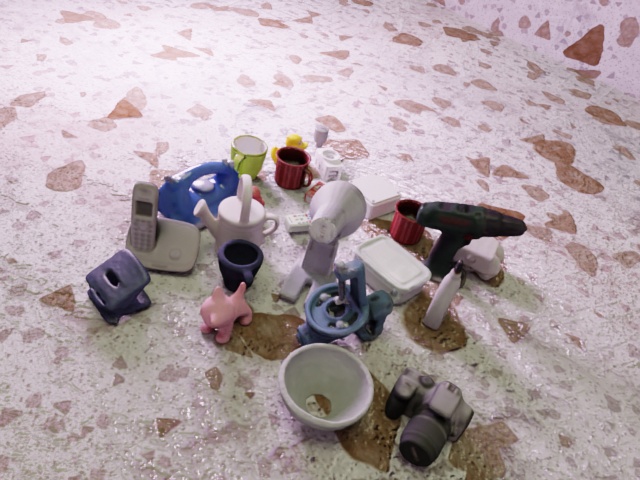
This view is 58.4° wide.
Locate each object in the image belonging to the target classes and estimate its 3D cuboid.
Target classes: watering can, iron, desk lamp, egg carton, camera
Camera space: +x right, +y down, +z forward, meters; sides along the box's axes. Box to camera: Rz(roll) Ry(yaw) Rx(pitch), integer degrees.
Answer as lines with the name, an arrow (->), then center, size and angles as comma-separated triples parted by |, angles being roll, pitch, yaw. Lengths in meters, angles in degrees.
watering can -> -0.174, -0.049, 1.212 | 0.173, 0.194, 0.100 | -13, 47, -29
iron -> -0.264, -0.125, 1.315 | 0.118, 0.141, 0.259 | 35, 44, 24
desk lamp -> 0.011, 0.004, 1.191 | 0.118, 0.213, 0.203 | 20, 40, 6
egg carton -> 0.368, 0.031, 1.382 | 0.150, 0.069, 0.107 | 25, 41, 12
camera -> 0.178, 0.303, 0.981 | 0.143, 0.101, 0.137 | 29, 42, 17

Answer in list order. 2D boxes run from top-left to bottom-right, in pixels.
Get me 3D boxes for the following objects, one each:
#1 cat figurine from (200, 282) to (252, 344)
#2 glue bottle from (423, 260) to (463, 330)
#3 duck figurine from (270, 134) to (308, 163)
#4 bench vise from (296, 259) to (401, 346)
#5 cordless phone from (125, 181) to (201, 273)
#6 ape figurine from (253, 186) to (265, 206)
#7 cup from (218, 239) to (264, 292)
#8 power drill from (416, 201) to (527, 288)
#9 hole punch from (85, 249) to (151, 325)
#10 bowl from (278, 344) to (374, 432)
cat figurine -> -0.177, 0.128, 1.064 | 0.067, 0.118, 0.128 | 29, 42, 17
glue bottle -> 0.263, 0.105, 1.182 | 0.037, 0.173, 0.078 | 28, 41, 16
duck figurine -> -0.080, -0.250, 1.560 | 0.105, 0.086, 0.077 | 5, 40, -11
bench vise -> 0.061, 0.104, 1.085 | 0.208, 0.220, 0.121 | -26, 54, -38
cordless phone -> -0.313, -0.028, 1.151 | 0.147, 0.185, 0.094 | 8, 40, -8
ape figurine -> -0.161, -0.084, 1.337 | 0.078, 0.092, 0.076 | -19, 50, -34
cup -> -0.160, 0.069, 1.156 | 0.092, 0.095, 0.117 | -7, 44, -24
power drill -> 0.317, 0.005, 1.288 | 0.229, 0.208, 0.076 | 19, 40, 5
hole punch -> -0.378, 0.085, 1.073 | 0.101, 0.091, 0.108 | -24, 53, -37
bowl -> 0.005, 0.266, 0.992 | 0.167, 0.075, 0.167 | 9, 40, -7
